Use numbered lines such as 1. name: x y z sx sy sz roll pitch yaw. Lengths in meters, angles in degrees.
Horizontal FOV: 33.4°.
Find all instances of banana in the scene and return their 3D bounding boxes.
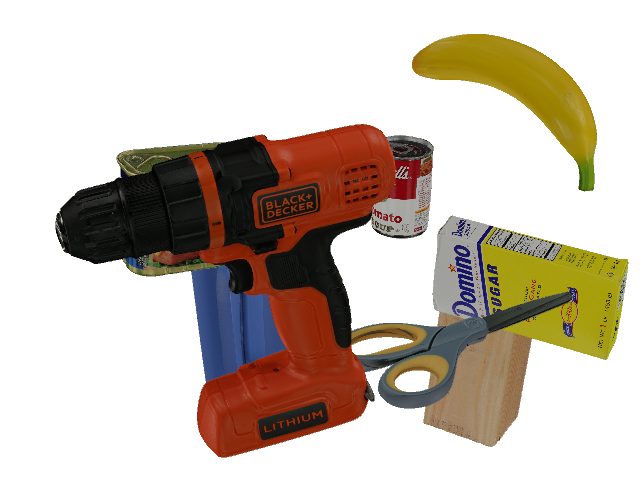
1. banana: 0.141 -0.115 0.802 0.037 0.070 0.198 2 32 -44

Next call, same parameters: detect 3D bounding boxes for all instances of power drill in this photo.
1. power drill: -0.044 0.033 0.604 0.184 0.188 0.057 -13 35 -13

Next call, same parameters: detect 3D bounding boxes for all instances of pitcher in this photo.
1. pitcher: -0.060 0.075 1.012 0.149 0.243 0.145 -18 32 -31

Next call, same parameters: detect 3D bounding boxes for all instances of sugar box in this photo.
1. sugar box: 0.196 0.044 1.012 0.176 0.093 0.048 13 34 21

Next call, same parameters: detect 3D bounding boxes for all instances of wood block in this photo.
1. wood block: 0.186 0.114 1.211 0.090 0.206 0.090 16 23 25

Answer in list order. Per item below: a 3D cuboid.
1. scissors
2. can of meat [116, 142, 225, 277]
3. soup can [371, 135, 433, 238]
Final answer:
1. scissors: 0.110 0.076 0.762 0.201 0.016 0.096 -7 32 -14
2. can of meat: -0.105 -0.024 0.822 0.101 0.084 0.057 -8 28 -27
3. soup can: 0.093 -0.062 1.232 0.068 0.102 0.068 1 27 -1
